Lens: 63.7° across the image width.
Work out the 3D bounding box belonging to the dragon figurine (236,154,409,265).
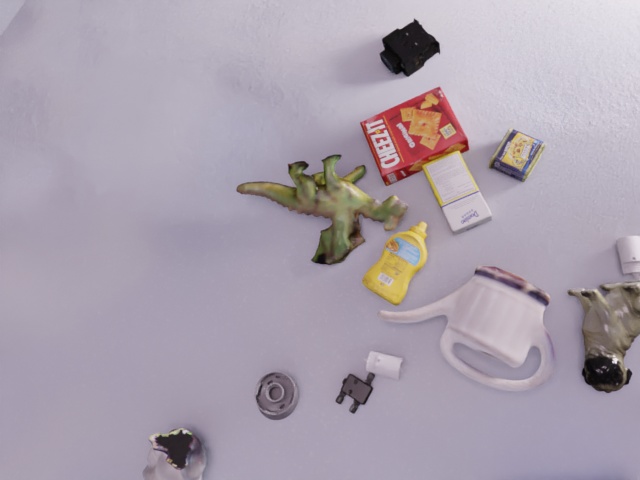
[{"bbox_3d":[0.004,-0.061,1.220,0.409,0.121,0.245,-12,76,15],"label":"dragon figurine"}]

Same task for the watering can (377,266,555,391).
[{"bbox_3d":[0.306,0.151,1.037,0.350,0.102,0.226,25,79,24],"label":"watering can"}]

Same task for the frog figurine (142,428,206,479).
[{"bbox_3d":[-0.320,0.502,1.127,0.138,0.124,0.156,19,114,14],"label":"frog figurine"}]
